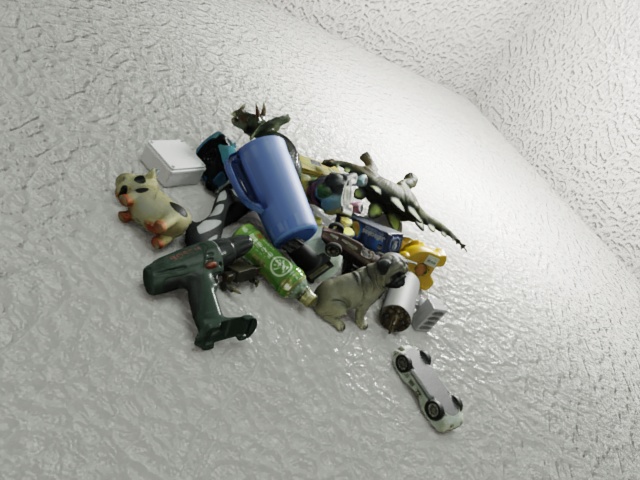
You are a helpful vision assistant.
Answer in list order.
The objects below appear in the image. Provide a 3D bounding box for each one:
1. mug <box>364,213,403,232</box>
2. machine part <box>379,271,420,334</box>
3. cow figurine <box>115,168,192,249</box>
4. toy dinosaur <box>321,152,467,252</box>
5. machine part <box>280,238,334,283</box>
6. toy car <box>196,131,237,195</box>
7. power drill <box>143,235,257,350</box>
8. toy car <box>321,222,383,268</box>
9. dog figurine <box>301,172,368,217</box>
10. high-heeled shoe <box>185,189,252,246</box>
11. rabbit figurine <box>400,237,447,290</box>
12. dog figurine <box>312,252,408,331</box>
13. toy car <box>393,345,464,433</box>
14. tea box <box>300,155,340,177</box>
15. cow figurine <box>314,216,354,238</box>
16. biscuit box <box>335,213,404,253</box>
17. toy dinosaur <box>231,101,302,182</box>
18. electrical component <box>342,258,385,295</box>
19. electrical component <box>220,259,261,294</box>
[{"bbox_3d":[0.168,-0.049,1.551,0.107,0.080,0.110,4,43,-32],"label":"mug"},{"bbox_3d":[0.195,0.146,1.303,0.079,0.079,0.243,34,31,1],"label":"machine part"},{"bbox_3d":[-0.344,-0.076,1.094,0.195,0.085,0.127,35,38,19],"label":"cow figurine"},{"bbox_3d":[0.214,-0.109,1.508,0.471,0.105,0.199,24,39,-9],"label":"toy dinosaur"},{"bbox_3d":[-0.028,0.042,1.188,0.138,0.084,0.039,44,16,-44],"label":"machine part"},{"bbox_3d":[-0.236,-0.183,1.337,0.103,0.109,0.162,20,38,-54],"label":"toy car"},{"bbox_3d":[-0.190,0.086,0.986,0.232,0.086,0.207,-13,61,-31],"label":"power drill"},{"bbox_3d":[0.088,0.030,1.252,0.202,0.053,0.089,36,39,-20],"label":"toy car"},{"bbox_3d":[-0.001,-0.122,1.379,0.219,0.108,0.191,7,9,29],"label":"dog figurine"},{"bbox_3d":[-0.197,-0.032,1.182,0.249,0.086,0.145,-17,58,-46],"label":"high-heeled shoe"},{"bbox_3d":[0.241,0.045,1.484,0.162,0.121,0.173,14,21,-13],"label":"rabbit figurine"},{"bbox_3d":[0.082,0.092,1.163,0.172,0.190,0.121,3,42,-39],"label":"dog figurine"},{"bbox_3d":[0.226,0.307,1.132,0.073,0.056,0.202,-2,44,-37],"label":"toy car"},{"bbox_3d":[-0.031,-0.173,1.517,0.169,0.098,0.068,14,37,-33],"label":"tea box"},{"bbox_3d":[-0.004,-0.005,1.330,0.167,0.098,0.068,0,45,-15],"label":"cow figurine"},{"bbox_3d":[0.123,-0.019,1.406,0.063,0.059,0.203,2,16,-42],"label":"biscuit box"},{"bbox_3d":[-0.110,-0.200,1.390,0.131,0.192,0.405,4,41,-37],"label":"toy dinosaur"},{"bbox_3d":[0.114,0.083,1.335,0.115,0.058,0.134,25,32,-11],"label":"electrical component"},{"bbox_3d":[-0.169,0.074,1.098,0.078,0.045,0.102,16,19,29],"label":"electrical component"}]
